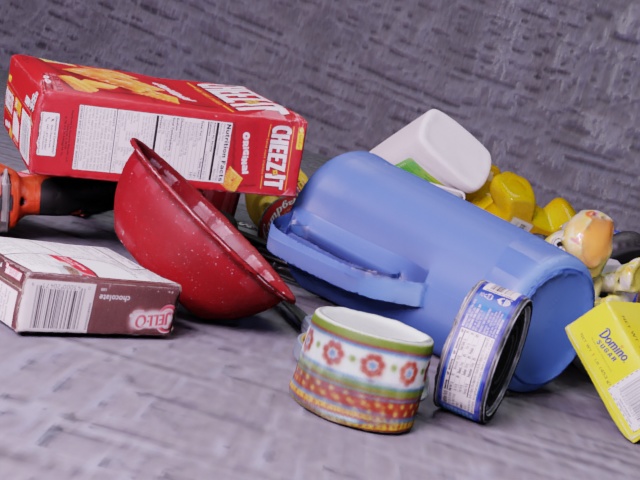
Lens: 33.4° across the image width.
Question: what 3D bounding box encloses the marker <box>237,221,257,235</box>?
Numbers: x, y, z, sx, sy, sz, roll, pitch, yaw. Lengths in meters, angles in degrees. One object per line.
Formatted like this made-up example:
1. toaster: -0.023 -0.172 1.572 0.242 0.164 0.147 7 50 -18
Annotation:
1. marker: -0.070 -0.005 1.122 0.121 0.020 0.020 17 8 13

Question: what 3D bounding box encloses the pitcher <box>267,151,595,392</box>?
1. pitcher: 0.083 0.025 0.839 0.243 0.149 0.145 28 -24 47

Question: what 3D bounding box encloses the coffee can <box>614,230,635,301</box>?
1. coffee can: 0.340 0.035 1.304 0.140 0.103 0.103 14 8 -3

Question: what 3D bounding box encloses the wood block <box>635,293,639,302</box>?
1. wood block: 0.368 0.085 1.045 0.090 0.091 0.206 16 8 6

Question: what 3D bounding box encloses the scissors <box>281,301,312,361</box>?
1. scissors: 0.016 0.070 0.764 0.096 0.016 0.202 16 8 -7

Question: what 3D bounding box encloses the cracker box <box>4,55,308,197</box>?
1. cracker box: -0.138 -0.096 0.872 0.213 0.072 0.164 4 16 -24

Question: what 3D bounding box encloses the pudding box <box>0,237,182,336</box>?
1. pudding box: -0.156 0.028 0.656 0.113 0.039 0.090 10 8 -46

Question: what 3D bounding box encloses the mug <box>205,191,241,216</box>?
1. mug: -0.139 -0.069 1.207 0.117 0.081 0.093 10 9 -34

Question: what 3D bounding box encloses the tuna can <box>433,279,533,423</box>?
1. tuna can: 0.103 0.070 0.669 0.034 0.086 0.086 20 9 20

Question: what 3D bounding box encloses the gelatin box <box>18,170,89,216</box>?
1. gelatin box: -0.250 -0.048 1.046 0.073 0.030 0.089 14 9 3

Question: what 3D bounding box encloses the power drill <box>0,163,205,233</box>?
1. power drill: -0.216 -0.049 0.904 0.187 0.057 0.185 -6 16 -37

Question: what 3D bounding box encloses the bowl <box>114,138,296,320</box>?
1. bowl: -0.091 0.004 0.742 0.162 0.055 0.162 46 1 -2

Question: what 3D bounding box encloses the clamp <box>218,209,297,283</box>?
1. clamp: -0.104 -0.007 0.998 0.164 0.036 0.210 12 11 -16

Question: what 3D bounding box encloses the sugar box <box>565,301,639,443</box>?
1. sugar box: 0.260 0.095 0.788 0.175 0.048 0.093 3 54 -46

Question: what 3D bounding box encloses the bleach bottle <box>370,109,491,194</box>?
1. bleach bottle: 0.079 -0.056 1.242 0.102 0.068 0.251 39 -37 -14

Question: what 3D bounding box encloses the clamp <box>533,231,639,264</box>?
1. clamp: 0.256 0.022 1.017 0.171 0.120 0.039 -17 56 -7

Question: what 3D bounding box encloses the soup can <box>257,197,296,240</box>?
1. soup can: -0.007 0.001 1.012 0.068 0.068 0.102 10 9 -33

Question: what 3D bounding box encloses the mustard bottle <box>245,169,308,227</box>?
1. mustard bottle: -0.044 -0.042 1.190 0.058 0.096 0.191 -28 3 9
